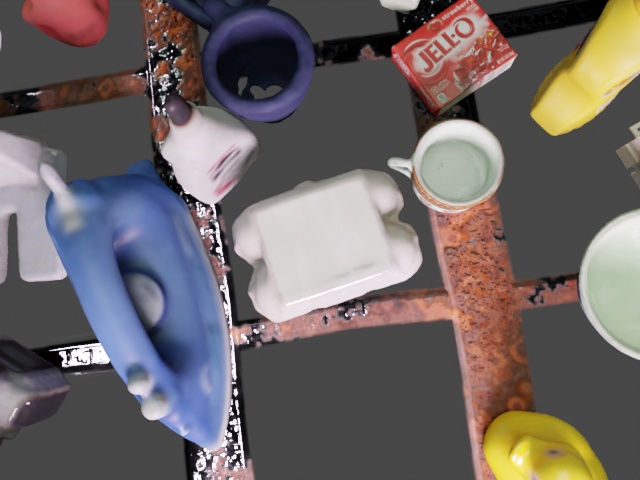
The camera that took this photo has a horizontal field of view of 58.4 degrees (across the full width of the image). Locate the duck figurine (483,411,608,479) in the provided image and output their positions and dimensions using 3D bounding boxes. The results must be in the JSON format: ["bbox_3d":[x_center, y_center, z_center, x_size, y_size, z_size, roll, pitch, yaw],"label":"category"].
[{"bbox_3d":[0.185,0.183,0.448,0.104,0.086,0.077,34,86,6],"label":"duck figurine"}]

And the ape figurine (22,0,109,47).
[{"bbox_3d":[-0.237,-0.222,0.516,0.078,0.092,0.076,-24,82,0],"label":"ape figurine"}]

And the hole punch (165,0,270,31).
[{"bbox_3d":[-0.094,-0.247,0.512,0.108,0.091,0.101,35,86,7],"label":"hole punch"}]

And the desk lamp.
[{"bbox_3d":[-0.287,-0.073,0.439,0.118,0.213,0.203,-6,83,3],"label":"desk lamp"}]

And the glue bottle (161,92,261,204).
[{"bbox_3d":[-0.092,-0.077,0.450,0.037,0.173,0.078,37,86,7],"label":"glue bottle"}]

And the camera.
[{"bbox_3d":[-0.312,0.143,0.470,0.143,0.101,0.137,28,85,6],"label":"camera"}]

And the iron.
[{"bbox_3d":[-0.144,0.057,0.452,0.118,0.141,0.258,-25,82,0],"label":"iron"}]

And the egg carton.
[{"bbox_3d":[0.004,0.002,0.488,0.150,0.069,0.107,-20,82,0],"label":"egg carton"}]

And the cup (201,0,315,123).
[{"bbox_3d":[-0.056,-0.149,0.496,0.092,0.095,0.117,-38,83,-2],"label":"cup"}]
